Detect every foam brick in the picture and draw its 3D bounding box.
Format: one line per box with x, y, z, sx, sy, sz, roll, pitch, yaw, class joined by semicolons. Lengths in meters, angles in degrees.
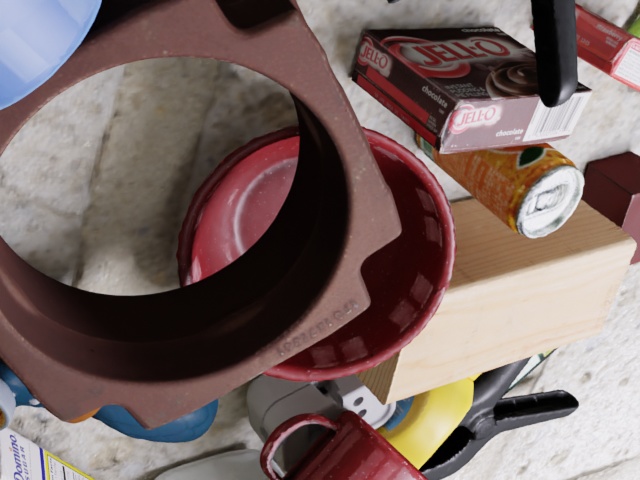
0.237;-0.023;0.845;0.052;0.051;0.078;-15;132;-29;foam brick

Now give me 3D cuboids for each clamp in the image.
0.129;0.135;0.878;0.209;0.036;0.164;-27;135;-16;clamp
0.125;-0.161;0.592;0.120;0.039;0.171;41;77;-16;clamp

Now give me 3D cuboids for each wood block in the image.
0.110;0.031;0.755;0.205;0.091;0.090;-12;130;-32;wood block

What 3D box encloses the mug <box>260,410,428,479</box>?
0.013;0.160;0.702;0.117;0.093;0.081;43;86;-15;mug

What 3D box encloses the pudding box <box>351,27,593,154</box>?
0.089;-0.092;0.631;0.113;0.090;0.039;-7;129;-37;pudding box

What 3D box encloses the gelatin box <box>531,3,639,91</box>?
0.194;-0.126;0.703;0.089;0.073;0.030;12;114;-44;gelatin box

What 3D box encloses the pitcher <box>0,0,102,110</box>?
-0.186;-0.141;0.344;0.145;0.149;0.242;-55;145;-11;pitcher

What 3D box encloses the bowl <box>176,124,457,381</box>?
-0.004;0.001;0.632;0.162;0.055;0.162;-3;113;-7;bowl

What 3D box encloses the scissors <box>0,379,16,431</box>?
-0.201;0.041;0.495;0.202;0.096;0.016;80;21;-56;scissors

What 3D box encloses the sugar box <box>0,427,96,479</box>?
-0.180;0.177;0.655;0.093;0.048;0.176;-27;143;11;sugar box

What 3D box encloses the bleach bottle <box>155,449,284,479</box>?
-0.091;0.273;0.819;0.102;0.068;0.251;-11;133;-32;bleach bottle

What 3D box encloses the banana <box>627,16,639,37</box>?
0.232;-0.213;0.687;0.069;0.037;0.198;-33;139;-15;banana

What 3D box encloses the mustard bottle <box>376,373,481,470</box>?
0.059;0.139;0.805;0.058;0.096;0.191;40;94;-13;mustard bottle
